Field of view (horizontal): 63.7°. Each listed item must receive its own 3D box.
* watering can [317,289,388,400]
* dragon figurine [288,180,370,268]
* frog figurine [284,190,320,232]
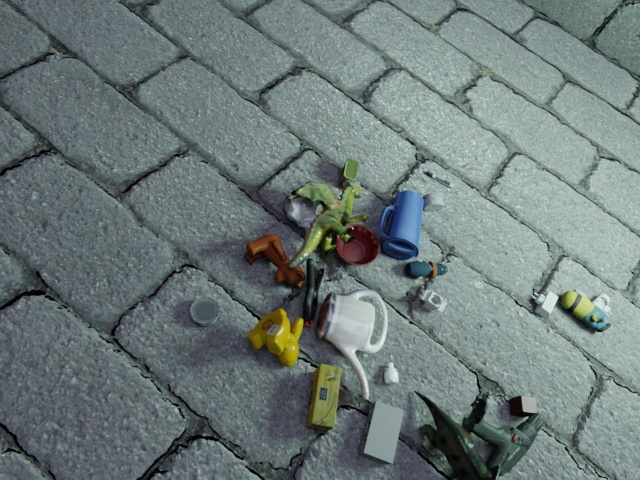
[{"bbox_3d":[0.095,0.300,1.608,0.224,0.355,0.102,17,148,-3],"label":"watering can"},{"bbox_3d":[0.005,-0.087,1.727,0.415,0.245,0.119,-27,161,-31],"label":"dragon figurine"},{"bbox_3d":[-0.053,-0.100,1.817,0.122,0.157,0.139,-4,-158,41],"label":"frog figurine"}]
